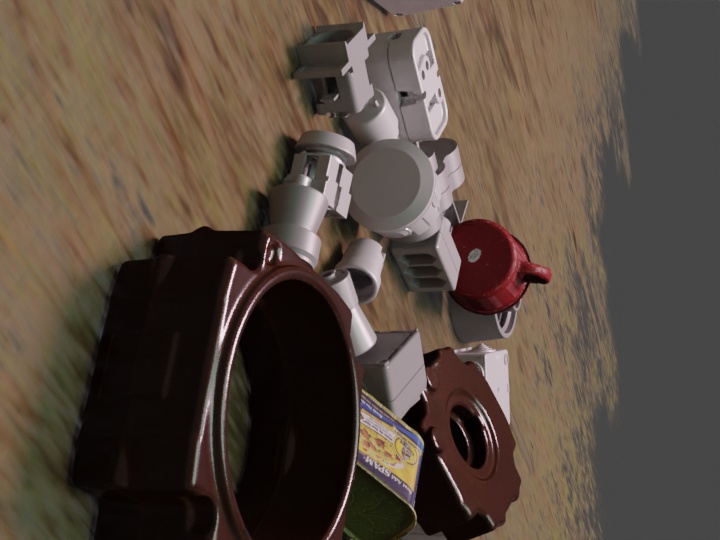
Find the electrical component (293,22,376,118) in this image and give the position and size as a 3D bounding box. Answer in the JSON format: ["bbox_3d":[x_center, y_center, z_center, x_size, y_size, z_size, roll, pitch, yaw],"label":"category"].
[{"bbox_3d":[-0.017,-0.159,0.862,0.081,0.042,0.063,-58,143,-51],"label":"electrical component"}]

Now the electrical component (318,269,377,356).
[{"bbox_3d":[-0.017,0.032,0.846,0.044,0.044,0.065,-52,130,-56],"label":"electrical component"}]

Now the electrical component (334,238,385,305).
[{"bbox_3d":[0.000,0.000,0.889,0.046,0.040,0.040,-68,147,-53],"label":"electrical component"}]

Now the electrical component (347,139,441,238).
[{"bbox_3d":[0.029,-0.067,0.913,0.051,0.080,0.080,34,57,-67],"label":"electrical component"}]

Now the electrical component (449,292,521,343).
[{"bbox_3d":[0.144,0.026,1.186,0.108,0.060,0.108,-2,90,-67],"label":"electrical component"}]

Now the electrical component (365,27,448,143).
[{"bbox_3d":[0.036,-0.163,0.961,0.053,0.059,0.095,-60,141,-51],"label":"electrical component"}]

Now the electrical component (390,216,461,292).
[{"bbox_3d":[0.067,-0.028,1.034,0.065,0.047,0.076,63,33,-45],"label":"electrical component"}]

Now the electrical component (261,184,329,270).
[{"bbox_3d":[-0.049,-0.028,0.773,0.045,0.045,0.055,49,44,-55],"label":"electrical component"}]

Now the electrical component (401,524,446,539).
[{"bbox_3d":[0.073,0.248,1.019,0.066,0.047,0.076,-44,128,-60],"label":"electrical component"}]

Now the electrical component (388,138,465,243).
[{"bbox_3d":[0.055,-0.091,1.005,0.138,0.052,0.073,-60,141,-51],"label":"electrical component"}]

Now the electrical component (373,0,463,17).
[{"bbox_3d":[0.043,-0.275,0.964,0.113,0.078,0.057,10,75,-66],"label":"electrical component"}]

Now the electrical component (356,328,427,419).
[{"bbox_3d":[0.014,0.088,0.884,0.096,0.062,0.061,-40,124,-61],"label":"electrical component"}]

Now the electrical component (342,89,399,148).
[{"bbox_3d":[0.014,-0.122,0.930,0.078,0.040,0.040,54,40,-52],"label":"electrical component"}]

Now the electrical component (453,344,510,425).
[{"bbox_3d":[0.127,0.129,1.153,0.100,0.048,0.099,1,87,-66],"label":"electrical component"}]

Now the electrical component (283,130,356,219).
[{"bbox_3d":[-0.030,-0.073,0.821,0.066,0.048,0.055,36,63,-61],"label":"electrical component"}]

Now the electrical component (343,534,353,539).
[{"bbox_3d":[-0.010,0.195,0.840,0.077,0.044,0.079,44,49,-58],"label":"electrical component"}]
